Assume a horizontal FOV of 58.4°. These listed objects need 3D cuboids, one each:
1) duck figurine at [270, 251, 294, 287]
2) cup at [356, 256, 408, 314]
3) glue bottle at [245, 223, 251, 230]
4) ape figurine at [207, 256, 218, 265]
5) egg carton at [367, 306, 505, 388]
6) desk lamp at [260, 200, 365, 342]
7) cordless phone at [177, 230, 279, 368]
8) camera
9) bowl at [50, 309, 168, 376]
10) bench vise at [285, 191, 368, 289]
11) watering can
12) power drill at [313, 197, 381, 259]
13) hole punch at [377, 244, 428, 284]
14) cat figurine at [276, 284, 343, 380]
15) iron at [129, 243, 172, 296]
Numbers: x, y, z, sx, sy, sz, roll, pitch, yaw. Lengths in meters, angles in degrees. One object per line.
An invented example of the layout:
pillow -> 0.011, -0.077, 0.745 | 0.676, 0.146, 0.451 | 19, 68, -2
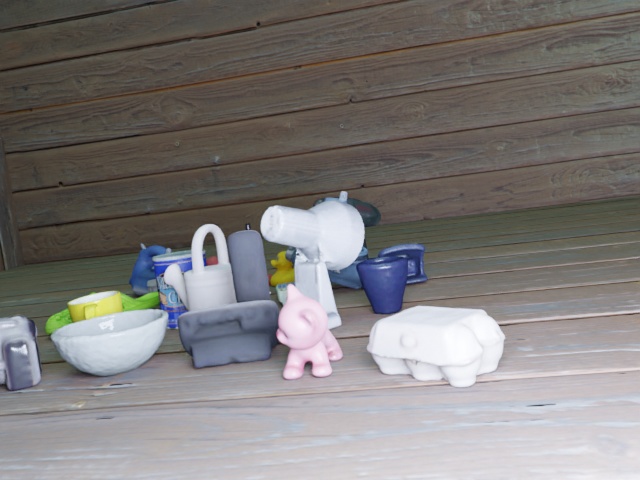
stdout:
duck figurine -> -0.080, 0.071, 1.453 | 0.104, 0.086, 0.078 | -5, 6, 23
cup -> 0.122, 0.079, 1.017 | 0.091, 0.095, 0.118 | -3, 7, 40
glue bottle -> -0.159, 0.045, 1.357 | 0.037, 0.173, 0.078 | -6, 5, 16
ape figurine -> -0.276, 0.088, 1.496 | 0.076, 0.092, 0.078 | -7, 5, 2
egg carton -> 0.133, 0.121, 0.672 | 0.149, 0.069, 0.107 | -2, 7, 44
desk lamp -> -0.019, 0.042, 0.961 | 0.117, 0.213, 0.204 | -2, 7, 44
cordless phone -> -0.137, 0.082, 0.835 | 0.148, 0.185, 0.094 | -8, 5, -10
camera -> -0.493, 0.169, 0.851 | 0.137, 0.101, 0.142 | -10, 6, -26
bowl -> -0.306, 0.158, 0.855 | 0.167, 0.075, 0.167 | -7, 5, 1
bench vise -> 0.010, 0.006, 1.291 | 0.207, 0.220, 0.122 | -6, 5, 10
watering can -> -0.194, 0.070, 1.002 | 0.172, 0.194, 0.101 | -7, 5, 3
power drill -> 0.074, -0.007, 1.407 | 0.075, 0.208, 0.230 | -3, 7, 39
hole punch -> 0.176, 0.052, 1.271 | 0.108, 0.091, 0.101 | -8, 5, -5
cat figurine -> -0.017, 0.111, 0.730 | 0.067, 0.118, 0.128 | -6, 5, 11
iron -> -0.424, 0.078, 1.545 | 0.119, 0.141, 0.257 | -12, 7, -41
